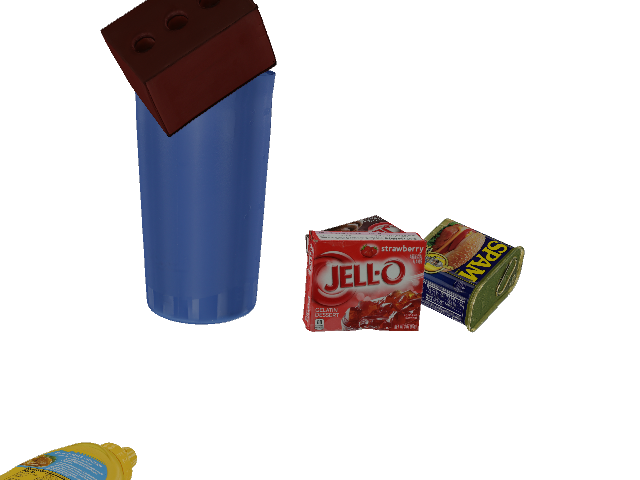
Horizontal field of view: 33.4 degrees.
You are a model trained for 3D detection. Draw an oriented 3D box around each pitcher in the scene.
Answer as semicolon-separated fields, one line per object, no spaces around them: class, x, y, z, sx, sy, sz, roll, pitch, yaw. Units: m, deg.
pitcher;-0.107;-0.051;1.033;0.149;0.243;0.145;-2;15;-17

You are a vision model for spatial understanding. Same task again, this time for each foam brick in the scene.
foam brick;-0.074;-0.109;0.603;0.078;0.053;0.051;-36;-29;-8

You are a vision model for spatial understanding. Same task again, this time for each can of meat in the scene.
can of meat;0.137;0.031;1.042;0.084;0.057;0.101;26;45;27

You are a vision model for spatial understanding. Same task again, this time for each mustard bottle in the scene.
mustard bottle;-0.214;0.207;0.853;0.096;0.058;0.191;7;15;29

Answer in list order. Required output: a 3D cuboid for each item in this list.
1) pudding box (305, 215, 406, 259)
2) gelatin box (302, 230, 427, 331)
pudding box;0.051;0.010;1.339;0.113;0.039;0.090;-18;28;-26
gelatin box;0.033;0.031;0.816;0.089;0.073;0.030;1;15;-11
